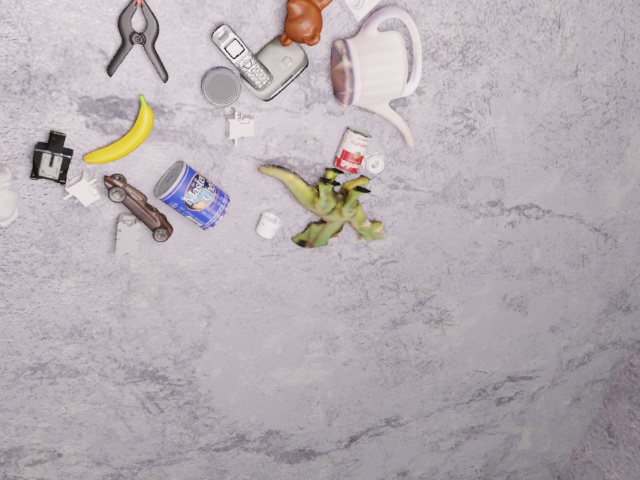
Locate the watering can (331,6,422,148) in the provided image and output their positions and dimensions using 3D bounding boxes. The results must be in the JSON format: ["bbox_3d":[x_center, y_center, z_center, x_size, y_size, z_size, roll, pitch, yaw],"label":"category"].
[{"bbox_3d":[0.137,-0.360,1.210,0.225,0.340,0.106,-13,30,-12],"label":"watering can"}]

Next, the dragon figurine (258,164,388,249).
[{"bbox_3d":[0.004,-0.067,1.330,0.409,0.238,0.125,9,32,-23],"label":"dragon figurine"}]

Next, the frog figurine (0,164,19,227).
[{"bbox_3d":[-0.689,-0.100,1.067,0.124,0.137,0.157,44,-1,21],"label":"frog figurine"}]
